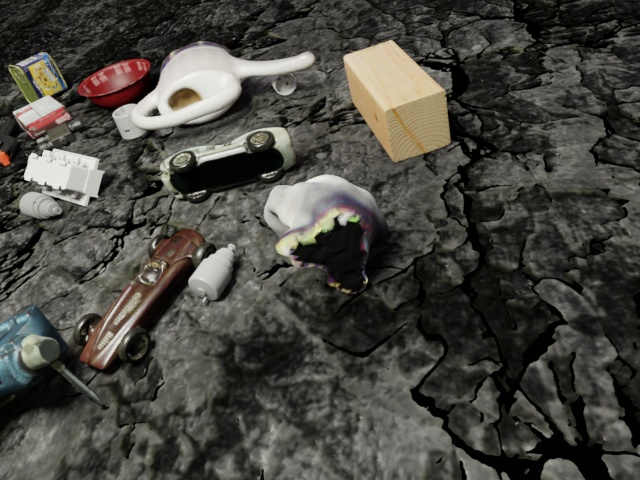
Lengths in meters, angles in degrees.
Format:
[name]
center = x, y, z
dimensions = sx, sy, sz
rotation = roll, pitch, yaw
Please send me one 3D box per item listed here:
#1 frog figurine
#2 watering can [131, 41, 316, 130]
[frog figurine]
center = 0.002, -0.030, 0.604
dimensions = 0.137, 0.120, 0.163
rotation = 10, 26, -19
[watering can]
center = -0.187, -0.301, 0.962
dimensions = 0.347, 0.102, 0.229
rotation = -21, 41, 1
